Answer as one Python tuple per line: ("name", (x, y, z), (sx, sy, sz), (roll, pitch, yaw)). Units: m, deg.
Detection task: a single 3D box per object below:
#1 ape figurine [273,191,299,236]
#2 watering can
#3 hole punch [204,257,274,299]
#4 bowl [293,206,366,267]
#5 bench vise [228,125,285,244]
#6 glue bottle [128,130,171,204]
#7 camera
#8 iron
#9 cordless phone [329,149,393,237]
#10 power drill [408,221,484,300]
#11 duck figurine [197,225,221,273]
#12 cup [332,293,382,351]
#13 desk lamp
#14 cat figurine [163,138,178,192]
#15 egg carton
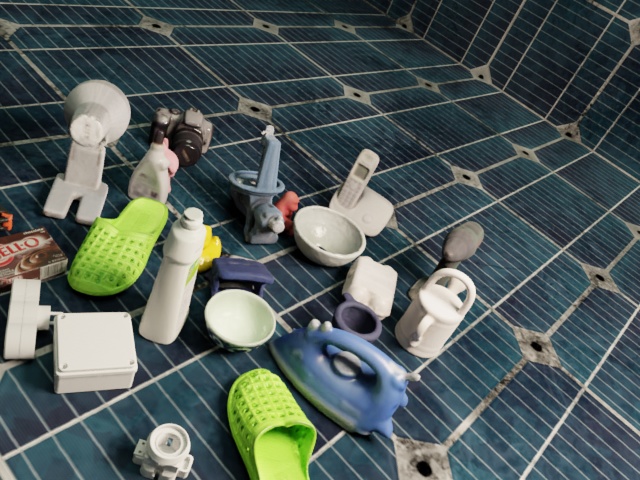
("ape figurine", (-0.075, -0.066, 1.268), (0.076, 0.092, 0.078), (27, 36, 2))
("watering can", (0.232, 0.129, 1.123), (0.101, 0.194, 0.173), (23, 36, -3))
("hole punch", (-0.149, 0.066, 1.058), (0.109, 0.091, 0.101), (7, 39, -23))
("bowl", (0.011, 0.004, 1.247), (0.168, 0.074, 0.167), (17, 37, -13))
("bench vise", (-0.106, -0.113, 1.198), (0.122, 0.219, 0.207), (-18, 54, -44))
("glue bottle", (-0.331, -0.144, 1.141), (0.078, 0.173, 0.037), (25, 36, 0))
("camera", (-0.322, -0.243, 1.332), (0.143, 0.101, 0.136), (12, 38, -18))
("iron", (0.038, 0.205, 0.955), (0.258, 0.141, 0.119), (32, 36, 9))
("cordless phone", (0.116, -0.112, 1.361), (0.147, 0.185, 0.094), (30, 36, 7))
("power drill", (0.275, 0.053, 1.231), (0.075, 0.208, 0.230), (35, 37, 14))
("duck figurine", (-0.229, 0.007, 1.088), (0.077, 0.086, 0.105), (42, 39, 21))
("cup", (0.050, 0.164, 1.053), (0.092, 0.095, 0.117), (5, 41, -26))
("desk lamp", (-0.435, -0.172, 1.079), (0.118, 0.213, 0.203), (12, 38, -18))
("cat figurine", (-0.334, -0.166, 1.214), (0.067, 0.117, 0.127), (11, 38, -19))
("egg carton", (0.103, 0.099, 1.188), (0.107, 0.069, 0.150), (24, 36, -3))
